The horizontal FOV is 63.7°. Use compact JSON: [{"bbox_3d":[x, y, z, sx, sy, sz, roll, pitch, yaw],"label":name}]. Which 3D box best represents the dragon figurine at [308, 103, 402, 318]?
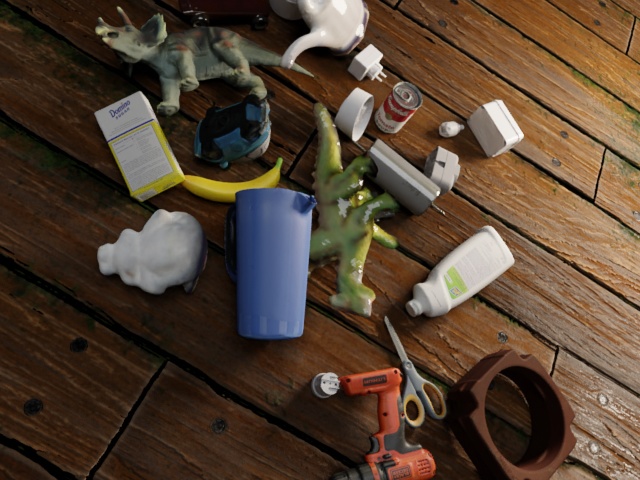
[{"bbox_3d":[0.003,-0.048,0.951,0.244,0.120,0.415,-27,73,-12],"label":"dragon figurine"}]

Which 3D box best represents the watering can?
[{"bbox_3d":[0.008,-0.472,1.096,0.222,0.104,0.351,32,68,-55],"label":"watering can"}]

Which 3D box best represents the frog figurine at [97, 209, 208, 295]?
[{"bbox_3d":[-0.267,0.017,0.826,0.159,0.122,0.138,11,85,-27],"label":"frog figurine"}]
